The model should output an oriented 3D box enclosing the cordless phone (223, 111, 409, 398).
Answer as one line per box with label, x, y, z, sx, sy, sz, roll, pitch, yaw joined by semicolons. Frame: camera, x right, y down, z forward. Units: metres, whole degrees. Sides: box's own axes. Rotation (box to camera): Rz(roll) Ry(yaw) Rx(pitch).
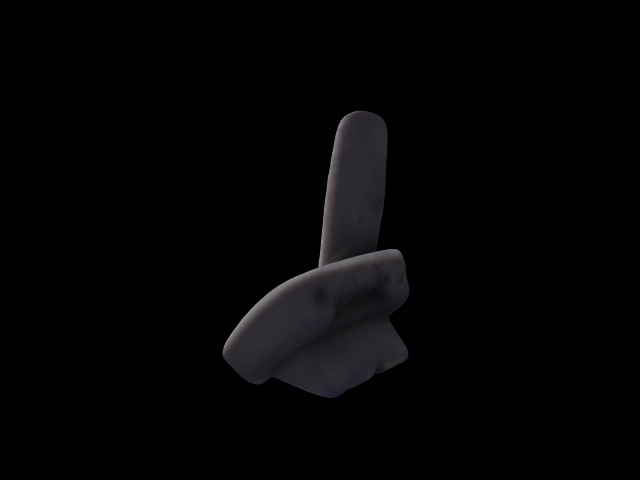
cordless phone;0.004;0.001;0.400;0.093;0.185;0.148;4;7;30
